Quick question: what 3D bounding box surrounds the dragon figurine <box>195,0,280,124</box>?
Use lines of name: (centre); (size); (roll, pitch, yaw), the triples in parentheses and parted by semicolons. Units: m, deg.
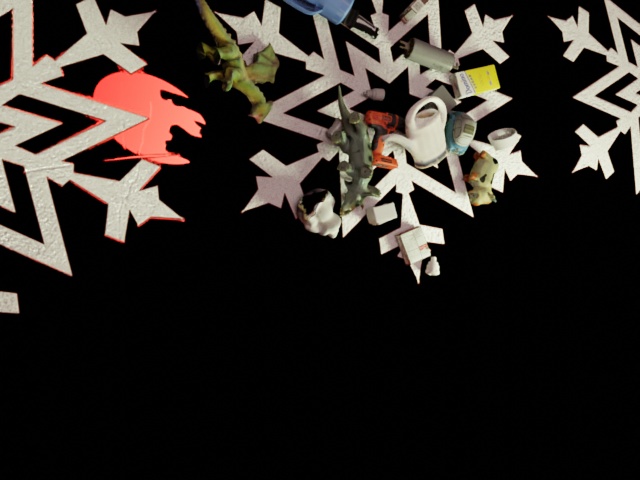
dragon figurine: (-0.242, -0.565, 1.601); (0.244, 0.121, 0.410); (-12, 92, -37)

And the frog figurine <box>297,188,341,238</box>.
frog figurine: (0.005, -0.083, 1.646); (0.157, 0.123, 0.139); (46, 60, -49)

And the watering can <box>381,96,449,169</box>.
watering can: (0.326, -0.336, 1.712); (0.353, 0.104, 0.220); (-41, 124, -31)
